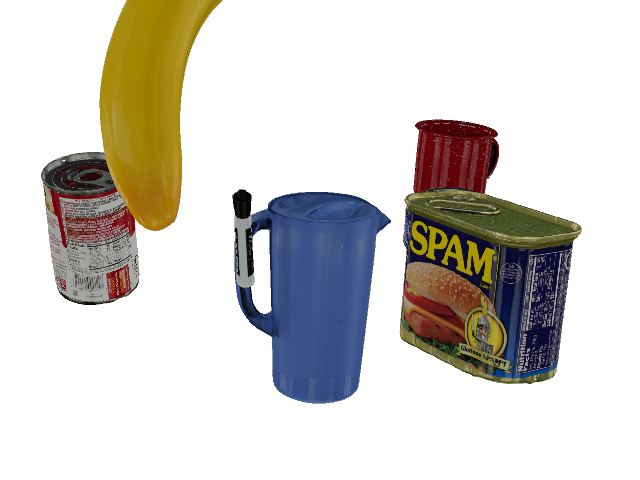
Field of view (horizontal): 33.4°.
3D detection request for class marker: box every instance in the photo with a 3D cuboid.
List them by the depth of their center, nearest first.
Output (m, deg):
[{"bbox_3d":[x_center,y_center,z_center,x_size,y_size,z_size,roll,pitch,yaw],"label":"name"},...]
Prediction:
[{"bbox_3d":[-0.078,-0.002,1.084,0.020,0.121,0.020,1,41,-1],"label":"marker"}]

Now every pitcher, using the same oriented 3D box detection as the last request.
[{"bbox_3d":[-0.011,0.069,1.289,0.149,0.243,0.144,11,19,26],"label":"pitcher"}]

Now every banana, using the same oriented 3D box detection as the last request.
[{"bbox_3d":[-0.064,-0.095,0.505,0.070,0.197,0.037,17,-30,11],"label":"banana"}]

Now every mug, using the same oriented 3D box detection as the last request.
[{"bbox_3d":[0.159,-0.089,1.218,0.117,0.081,0.093,-11,23,-39],"label":"mug"}]

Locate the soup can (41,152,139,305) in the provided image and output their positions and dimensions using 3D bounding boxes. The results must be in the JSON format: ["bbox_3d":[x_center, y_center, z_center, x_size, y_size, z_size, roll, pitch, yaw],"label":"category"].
[{"bbox_3d":[-0.178,-0.009,0.835,0.068,0.102,0.068,0,30,0],"label":"soup can"}]

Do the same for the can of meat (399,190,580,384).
[{"bbox_3d":[0.089,0.024,0.591,0.057,0.084,0.102,-7,19,-34],"label":"can of meat"}]

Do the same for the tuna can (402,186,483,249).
[{"bbox_3d":[0.116,-0.013,0.932,0.086,0.034,0.086,0,32,0],"label":"tuna can"}]
